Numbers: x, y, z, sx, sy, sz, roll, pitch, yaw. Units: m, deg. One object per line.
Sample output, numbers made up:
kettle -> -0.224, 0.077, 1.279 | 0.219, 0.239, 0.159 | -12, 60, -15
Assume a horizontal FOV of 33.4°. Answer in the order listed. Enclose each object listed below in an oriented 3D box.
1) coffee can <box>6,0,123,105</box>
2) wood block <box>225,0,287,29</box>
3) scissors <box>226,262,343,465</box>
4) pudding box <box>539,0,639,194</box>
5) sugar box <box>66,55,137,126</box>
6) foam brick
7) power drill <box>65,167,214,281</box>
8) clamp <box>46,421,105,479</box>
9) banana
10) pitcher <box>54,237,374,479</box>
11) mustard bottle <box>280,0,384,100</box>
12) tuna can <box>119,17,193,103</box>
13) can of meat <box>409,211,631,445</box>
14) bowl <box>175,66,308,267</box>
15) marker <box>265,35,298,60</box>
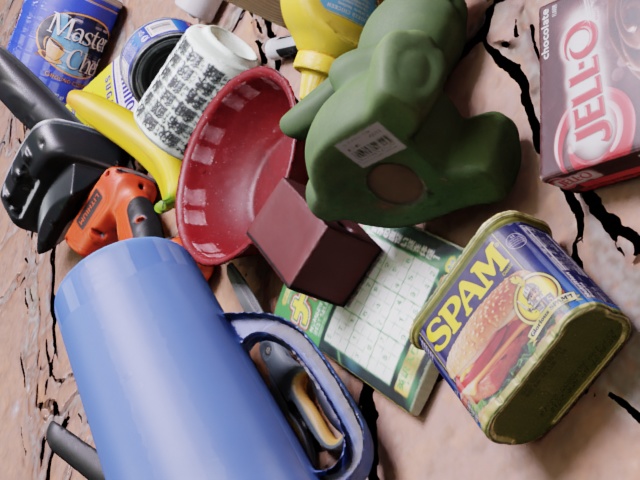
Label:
coffee can -> -0.295, -0.221, 1.202 | 0.103, 0.102, 0.140 | 29, 99, 54
wood block -> -0.017, -0.292, 0.877 | 0.091, 0.090, 0.206 | -14, 64, 50
scissors -> -0.038, 0.102, 0.778 | 0.202, 0.016, 0.096 | 39, 110, 48
pudding box -> 0.166, -0.090, 0.588 | 0.090, 0.039, 0.113 | -18, 61, 49
sugar box -> -0.212, -0.130, 1.100 | 0.177, 0.048, 0.093 | -33, 51, 43
foam brick -> -0.005, 0.001, 0.736 | 0.051, 0.052, 0.078 | -58, 38, 14
power drill -> -0.177, 0.036, 0.972 | 0.185, 0.057, 0.188 | -52, 42, 18
clamp -> -0.107, 0.195, 0.763 | 0.036, 0.164, 0.210 | 79, 177, -62
banana -> -0.163, -0.084, 0.982 | 0.198, 0.069, 0.037 | 44, 108, 37
pitcher -> -0.083, 0.111, 0.714 | 0.243, 0.149, 0.145 | 60, 138, 33
mustard bottle -> 0.022, -0.190, 0.773 | 0.058, 0.096, 0.191 | 15, 87, 56
tuna can -> -0.139, -0.159, 0.982 | 0.086, 0.086, 0.034 | -57, 40, 19
can of meat -> 0.108, 0.050, 0.587 | 0.102, 0.057, 0.084 | -56, 41, 20
bowl -> -0.048, -0.051, 0.839 | 0.162, 0.055, 0.162 | -27, 55, 44
marker -> -0.003, -0.161, 0.860 | 0.121, 0.020, 0.020 | 2, 76, 53
